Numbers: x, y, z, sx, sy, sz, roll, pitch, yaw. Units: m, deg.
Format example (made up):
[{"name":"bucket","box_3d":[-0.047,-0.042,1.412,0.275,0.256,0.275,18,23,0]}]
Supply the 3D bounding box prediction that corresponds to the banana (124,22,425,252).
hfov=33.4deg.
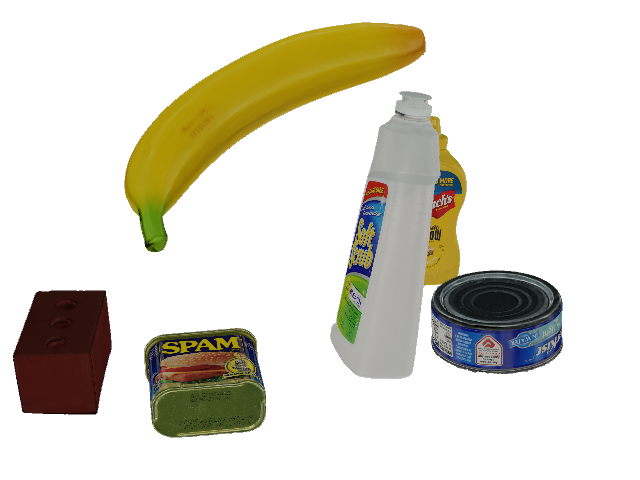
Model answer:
[{"name":"banana","box_3d":[-0.033,-0.066,0.553,0.197,0.070,0.037,-40,-24,-23]}]

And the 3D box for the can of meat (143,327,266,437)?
[{"name":"can of meat","box_3d":[-0.100,0.124,0.926,0.102,0.057,0.084,-4,27,-9]}]

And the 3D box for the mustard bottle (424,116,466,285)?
[{"name":"mustard bottle","box_3d":[0.118,-0.046,1.217,0.096,0.192,0.058,0,17,-12]}]

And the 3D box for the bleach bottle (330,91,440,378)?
[{"name":"bleach bottle","box_3d":[0.063,-0.009,0.952,0.068,0.251,0.103,3,19,-15]}]

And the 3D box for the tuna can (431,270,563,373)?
[{"name":"tuna can","box_3d":[0.115,0.051,0.696,0.086,0.034,0.086,-4,23,1]}]

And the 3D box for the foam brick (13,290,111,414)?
[{"name":"foam brick","box_3d":[-0.178,0.077,0.746,0.053,0.051,0.078,0,31,-2]}]
